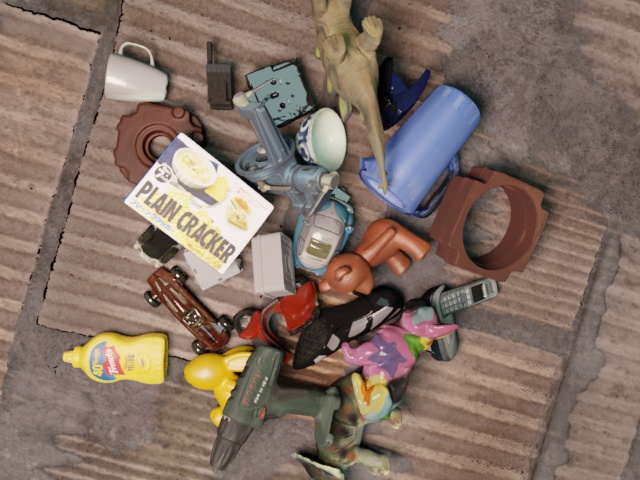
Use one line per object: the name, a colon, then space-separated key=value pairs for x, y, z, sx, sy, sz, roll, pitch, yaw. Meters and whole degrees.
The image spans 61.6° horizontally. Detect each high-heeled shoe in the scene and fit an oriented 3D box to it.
high-heeled shoe: x=0.059 y=0.185 z=1.101 sx=0.145 sy=0.086 sz=0.248 roll=24 pitch=115 yaw=-40

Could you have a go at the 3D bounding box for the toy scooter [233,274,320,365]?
toy scooter: x=-0.068 y=0.162 z=1.056 sx=0.184 sy=0.075 sz=0.135 roll=-34 pitch=80 yaw=-1

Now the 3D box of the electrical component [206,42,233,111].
electrical component: x=-0.189 y=-0.308 z=1.014 sx=0.048 sy=0.075 sz=0.119 roll=0 pitch=91 yaw=-7

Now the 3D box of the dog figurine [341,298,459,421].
dog figurine: x=0.157 y=0.216 z=0.993 sx=0.219 sy=0.108 sz=0.191 roll=-19 pitch=71 yaw=5

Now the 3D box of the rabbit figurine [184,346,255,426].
rabbit figurine: x=-0.177 y=0.279 z=1.039 sx=0.173 sy=0.122 sz=0.162 roll=42 pitch=84 yaw=-11

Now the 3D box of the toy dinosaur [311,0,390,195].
toy dinosaur: x=0.055 y=-0.315 z=0.960 sx=0.105 sy=0.198 sz=0.471 roll=-12 pitch=72 yaw=-1

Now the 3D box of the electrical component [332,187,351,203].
electrical component: x=0.032 y=-0.077 z=1.083 sx=0.094 sy=0.021 sz=0.063 roll=36 pitch=90 yaw=-7

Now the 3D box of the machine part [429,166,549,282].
machine part: x=0.333 y=-0.032 z=1.065 sx=0.201 sy=0.087 sz=0.201 roll=18 pitch=97 yaw=-23

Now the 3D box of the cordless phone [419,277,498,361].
cordless phone: x=0.291 y=0.155 z=1.106 sx=0.184 sy=0.089 sz=0.146 roll=-16 pitch=96 yaw=-16

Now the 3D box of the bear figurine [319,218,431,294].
bear figurine: x=0.100 y=0.049 z=1.025 sx=0.132 sy=0.120 sz=0.196 roll=42 pitch=55 yaw=0

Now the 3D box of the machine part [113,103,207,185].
machine part: x=-0.303 y=-0.175 z=1.021 sx=0.179 sy=0.056 sz=0.179 roll=0 pitch=96 yaw=-5

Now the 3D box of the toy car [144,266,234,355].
toy car: x=-0.258 y=0.140 z=1.056 sx=0.089 sy=0.053 sz=0.202 roll=-41 pitch=99 yaw=2

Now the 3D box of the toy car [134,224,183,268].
toy car: x=-0.270 y=-0.033 z=1.038 sx=0.202 sy=0.056 sz=0.073 roll=-45 pitch=104 yaw=0

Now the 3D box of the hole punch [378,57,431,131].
hole punch: x=0.149 y=-0.271 z=1.028 sx=0.092 sy=0.142 sz=0.115 roll=11 pitch=82 yaw=-11

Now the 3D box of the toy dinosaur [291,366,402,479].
toy dinosaur: x=0.056 y=0.364 z=1.082 sx=0.192 sy=0.131 sz=0.404 roll=12 pitch=87 yaw=-8

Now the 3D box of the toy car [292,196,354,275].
toy car: x=-0.002 y=-0.003 z=1.034 sx=0.109 sy=0.103 sz=0.161 roll=22 pitch=104 yaw=-4

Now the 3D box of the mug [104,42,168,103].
mug: x=-0.337 y=-0.305 z=0.999 sx=0.107 sy=0.081 sz=0.109 roll=11 pitch=88 yaw=-18

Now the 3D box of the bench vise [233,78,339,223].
bench vise: x=-0.077 y=-0.152 z=0.953 sx=0.129 sy=0.224 sz=0.240 roll=-42 pitch=129 yaw=-22

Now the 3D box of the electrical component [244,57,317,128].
electrical component: x=-0.086 y=-0.274 z=1.035 sx=0.134 sy=0.058 sz=0.114 roll=-24 pitch=95 yaw=-4

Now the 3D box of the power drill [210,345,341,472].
power drill: x=-0.075 y=0.322 z=0.984 sx=0.207 sy=0.086 sz=0.232 roll=18 pitch=72 yaw=-12
